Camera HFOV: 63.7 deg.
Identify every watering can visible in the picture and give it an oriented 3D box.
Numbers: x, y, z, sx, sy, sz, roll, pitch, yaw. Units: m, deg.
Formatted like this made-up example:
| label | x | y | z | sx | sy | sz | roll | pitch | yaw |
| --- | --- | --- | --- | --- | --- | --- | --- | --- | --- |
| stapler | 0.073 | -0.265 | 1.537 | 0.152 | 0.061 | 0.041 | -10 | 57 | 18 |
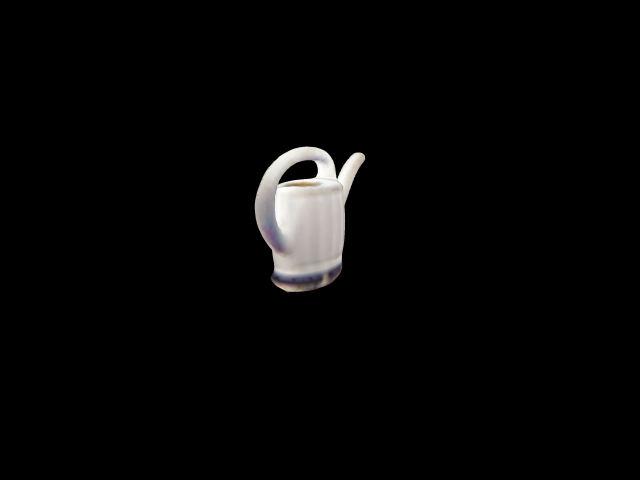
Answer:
| label | x | y | z | sx | sy | sz | roll | pitch | yaw |
| --- | --- | --- | --- | --- | --- | --- | --- | --- | --- |
| watering can | 0.003 | -0.043 | 0.850 | 0.104 | 0.222 | 0.351 | 6 | 13 | 28 |
